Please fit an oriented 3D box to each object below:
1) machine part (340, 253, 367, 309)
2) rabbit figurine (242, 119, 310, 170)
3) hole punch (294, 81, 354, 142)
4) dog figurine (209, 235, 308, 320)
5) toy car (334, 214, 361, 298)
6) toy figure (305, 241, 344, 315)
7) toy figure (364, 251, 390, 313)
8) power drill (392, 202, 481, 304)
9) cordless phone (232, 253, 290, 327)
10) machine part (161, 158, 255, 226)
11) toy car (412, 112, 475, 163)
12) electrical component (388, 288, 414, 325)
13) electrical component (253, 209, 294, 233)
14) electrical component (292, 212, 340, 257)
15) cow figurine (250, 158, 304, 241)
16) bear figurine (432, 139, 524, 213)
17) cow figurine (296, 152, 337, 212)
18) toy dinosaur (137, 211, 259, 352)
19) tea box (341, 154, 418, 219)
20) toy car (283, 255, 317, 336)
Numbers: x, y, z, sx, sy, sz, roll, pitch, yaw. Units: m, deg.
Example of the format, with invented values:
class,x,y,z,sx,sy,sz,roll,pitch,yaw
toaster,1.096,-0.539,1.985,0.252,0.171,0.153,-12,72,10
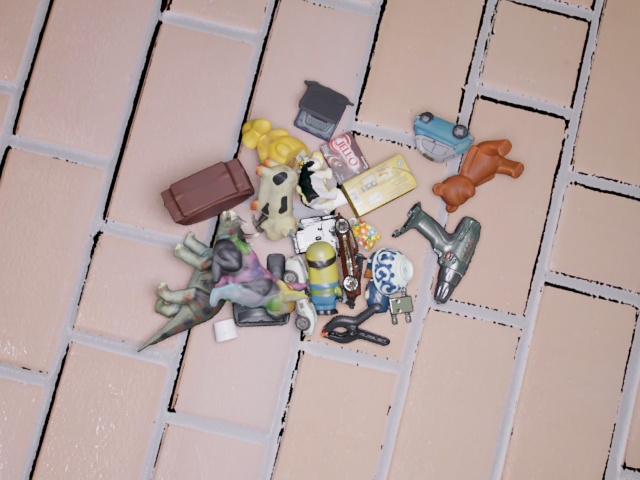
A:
class,x,y,z,sx,sy,sz,roll,pitch,yaw
machine part,0.084,0.099,1.347,0.039,0.084,0.139,4,72,31
rabbit figurine,-0.134,-0.238,1.336,0.173,0.162,0.122,42,99,19
hole punch,0.003,-0.327,1.373,0.142,0.092,0.116,25,56,3
dog figurine,-0.134,0.088,1.221,0.219,0.108,0.191,5,104,-6
toy car,0.067,0.037,1.274,0.053,0.089,0.202,-8,79,5
toy figure,0.011,0.091,1.283,0.082,0.089,0.180,-4,92,-8
toy figure,0.141,0.107,1.351,0.058,0.064,0.154,-10,79,40
power drill,0.286,0.018,1.350,0.207,0.086,0.232,33,85,5
cordless phone,-0.147,0.122,1.344,0.147,0.088,0.184,-2,75,-3
machine part,-0.262,-0.109,1.286,0.201,0.201,0.087,-27,89,-3
toy car,0.299,-0.249,1.354,0.162,0.109,0.103,23,90,4
electrical component,0.203,0.166,1.366,0.063,0.021,0.094,-7,87,-1
electrical component,-0.124,-0.059,1.366,0.078,0.045,0.102,30,89,-27
electrical component,-0.003,-0.004,1.356,0.134,0.058,0.115,-9,85,-2
cow figurine,-0.097,-0.085,1.281,0.127,0.085,0.194,20,120,14
bear figurine,0.387,-0.155,1.340,0.196,0.132,0.120,-47,122,-10
cow figurine,-0.021,-0.150,1.334,0.098,0.068,0.167,-2,55,-20
toy dinosaur,-0.285,0.115,1.318,0.192,0.131,0.404,22,92,1
tea box,0.149,-0.135,1.362,0.170,0.068,0.098,-26,87,-4
toy car,-0.045,0.138,1.321,0.056,0.073,0.201,-14,98,9
